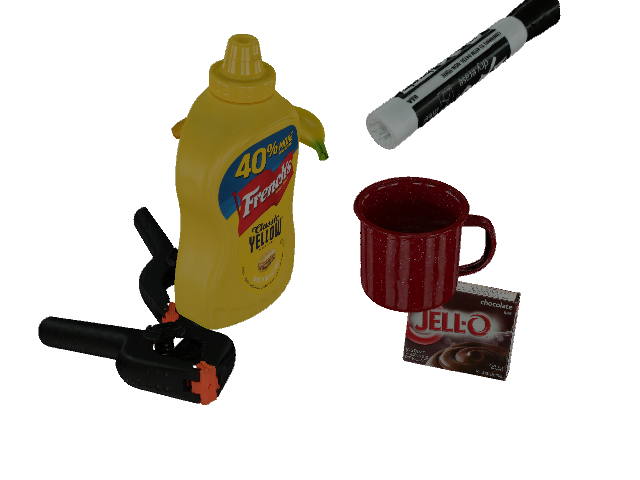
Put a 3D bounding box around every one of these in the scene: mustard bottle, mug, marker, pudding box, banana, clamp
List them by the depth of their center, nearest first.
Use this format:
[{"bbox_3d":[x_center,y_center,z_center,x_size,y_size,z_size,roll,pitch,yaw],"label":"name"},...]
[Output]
[{"bbox_3d":[0.069,-0.082,0.495,0.121,0.020,0.020,-38,18,-24],"label":"marker"},{"bbox_3d":[-0.052,-0.041,0.689,0.058,0.192,0.096,26,40,29],"label":"mustard bottle"},{"bbox_3d":[-0.120,0.084,0.877,0.164,0.036,0.210,-11,16,-32],"label":"clamp"},{"bbox_3d":[0.086,0.005,0.878,0.117,0.081,0.093,-2,33,-1],"label":"mug"},{"bbox_3d":[-0.146,0.022,1.065,0.120,0.039,0.171,3,38,11],"label":"clamp"},{"bbox_3d":[0.147,0.090,1.117,0.113,0.090,0.039,9,21,13],"label":"pudding box"},{"bbox_3d":[-0.076,-0.137,1.259,0.198,0.037,0.069,8,40,18],"label":"banana"}]
